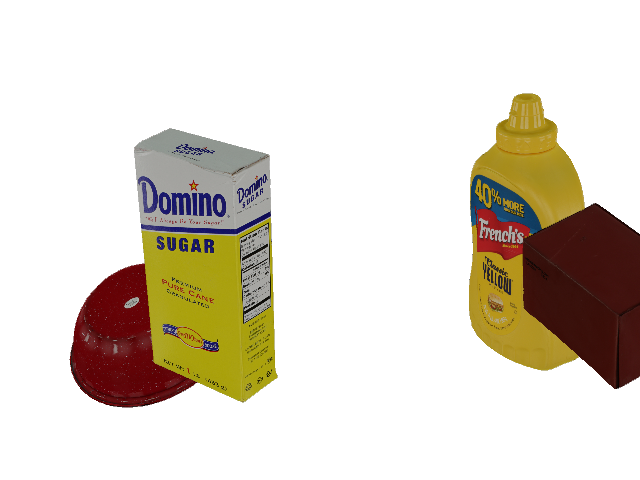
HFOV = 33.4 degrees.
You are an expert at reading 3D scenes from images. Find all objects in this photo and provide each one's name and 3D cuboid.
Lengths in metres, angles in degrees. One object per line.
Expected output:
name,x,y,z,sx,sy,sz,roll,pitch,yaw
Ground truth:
foam brick,0.149,0.027,0.557,0.051,0.053,0.078,-24,41,-17
mustard bottle,0.144,-0.010,0.752,0.058,0.192,0.096,-16,29,-23
bowl,-0.164,0.073,0.981,0.162,0.162,0.055,0,-43,19
sugar box,-0.079,0.018,0.745,0.093,0.176,0.048,17,33,33
